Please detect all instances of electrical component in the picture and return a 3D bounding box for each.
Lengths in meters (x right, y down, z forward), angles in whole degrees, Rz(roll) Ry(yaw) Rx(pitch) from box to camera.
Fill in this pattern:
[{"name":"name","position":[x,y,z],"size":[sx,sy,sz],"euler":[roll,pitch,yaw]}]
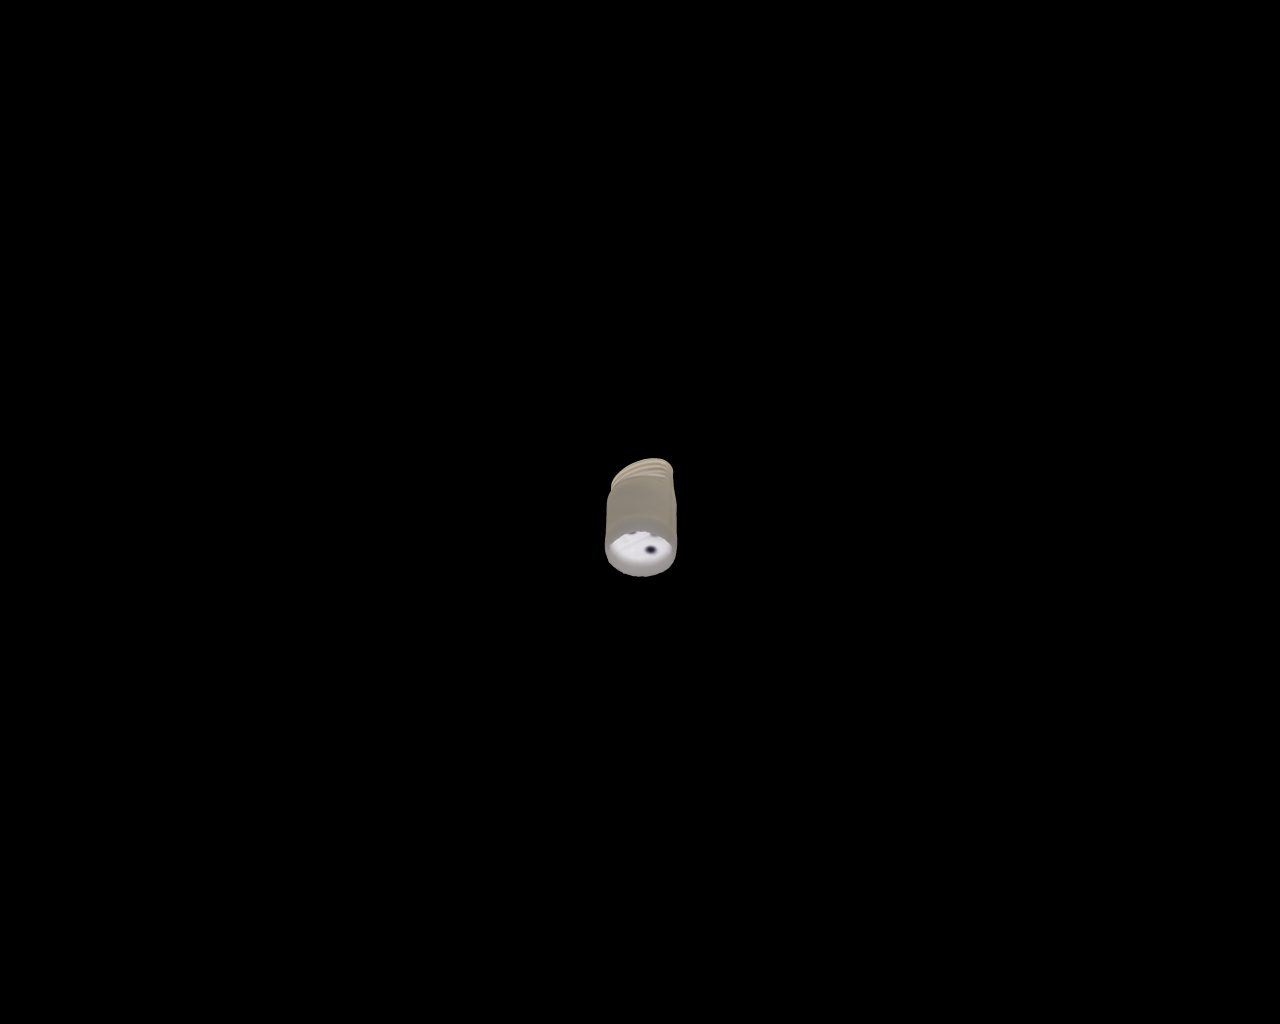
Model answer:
[{"name":"electrical component","position":[0.001,-0.003,0.650],"size":[0.043,0.043,0.081],"euler":[0,45,0]}]
